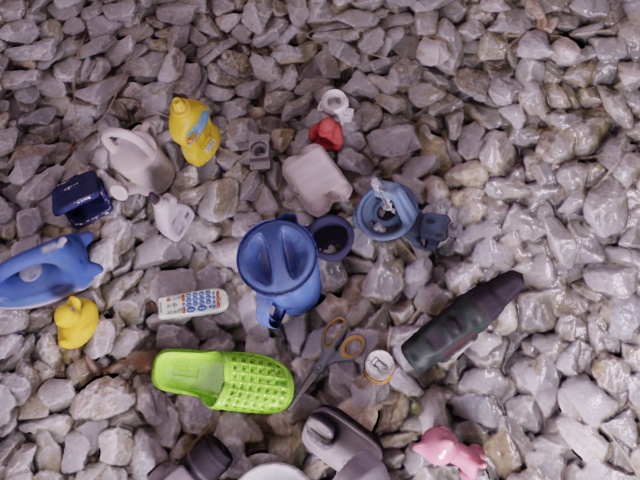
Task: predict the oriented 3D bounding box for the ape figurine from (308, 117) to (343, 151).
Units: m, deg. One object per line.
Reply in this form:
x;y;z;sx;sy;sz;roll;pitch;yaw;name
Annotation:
0.016;-0.227;1.201;0.077;0.092;0.076;39;79;16;ape figurine

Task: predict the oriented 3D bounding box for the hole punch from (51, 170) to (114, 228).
-0.509;-0.093;1.203;0.108;0.091;0.101;-28;71;-4;hole punch

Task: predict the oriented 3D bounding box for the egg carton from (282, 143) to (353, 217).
-0.009;-0.123;1.181;0.107;0.069;0.150;-34;72;-6;egg carton

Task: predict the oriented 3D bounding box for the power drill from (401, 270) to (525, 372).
0.240;0.147;0.995;0.230;0.208;0.075;-36;72;-7;power drill

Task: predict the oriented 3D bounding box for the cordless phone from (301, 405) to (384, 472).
0.035;0.342;0.961;0.147;0.185;0.094;29;76;14;cordless phone

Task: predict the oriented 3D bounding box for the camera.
-0.213;0.424;1.000;0.137;0.101;0.143;-42;73;-9;camera

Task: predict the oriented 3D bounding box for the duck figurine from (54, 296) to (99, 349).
-0.488;0.158;1.120;0.077;0.086;0.104;14;73;10;duck figurine

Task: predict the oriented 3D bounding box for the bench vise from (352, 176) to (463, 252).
0.161;-0.062;1.066;0.207;0.220;0.121;-2;71;5;bench vise

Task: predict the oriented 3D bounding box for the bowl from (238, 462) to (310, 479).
-0.077;0.470;0.986;0.167;0.075;0.167;-1;71;5;bowl

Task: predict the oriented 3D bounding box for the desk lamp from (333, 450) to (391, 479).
0.108;0.437;0.907;0.203;0.214;0.118;36;78;15;desk lamp

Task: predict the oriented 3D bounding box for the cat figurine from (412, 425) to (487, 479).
0.223;0.359;0.974;0.127;0.118;0.067;22;75;12;cat figurine

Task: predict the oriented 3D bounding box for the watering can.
-0.373;-0.163;1.160;0.101;0.194;0.173;-10;71;2;watering can

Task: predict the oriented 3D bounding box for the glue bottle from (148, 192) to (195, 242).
-0.301;-0.057;1.130;0.037;0.173;0.078;27;76;13;glue bottle

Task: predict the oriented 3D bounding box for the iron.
-0.575;0.063;1.130;0.258;0.141;0.118;-24;71;-3;iron

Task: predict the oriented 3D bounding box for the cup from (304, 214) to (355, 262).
0.010;0.004;1.123;0.117;0.095;0.092;13;73;9;cup
